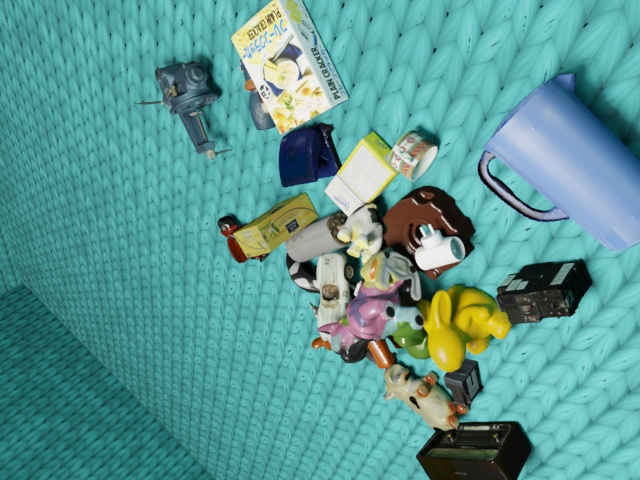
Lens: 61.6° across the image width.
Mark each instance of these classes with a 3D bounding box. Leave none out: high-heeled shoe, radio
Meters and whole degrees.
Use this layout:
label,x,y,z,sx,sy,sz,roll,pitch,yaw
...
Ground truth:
label,x,y,z,sx,sy,sz,roll,pitch,yaw
high-heeled shoe,0.016,0.083,1.282,0.249,0.145,0.086,57,-174,33
radio,0.336,0.466,1.181,0.230,0.131,0.073,-24,98,51

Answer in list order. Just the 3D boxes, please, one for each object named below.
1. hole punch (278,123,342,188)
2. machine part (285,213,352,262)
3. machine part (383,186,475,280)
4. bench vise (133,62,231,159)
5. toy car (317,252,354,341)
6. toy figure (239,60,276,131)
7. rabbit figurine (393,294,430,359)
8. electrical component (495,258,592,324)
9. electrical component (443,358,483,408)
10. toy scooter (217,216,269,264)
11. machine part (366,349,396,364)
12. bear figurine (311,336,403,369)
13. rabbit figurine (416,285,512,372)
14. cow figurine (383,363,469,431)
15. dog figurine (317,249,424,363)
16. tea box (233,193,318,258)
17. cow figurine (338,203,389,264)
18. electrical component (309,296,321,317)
label,x,y,z,sx,sy,sz,roll,pitch,yaw
hole punch,-0.032,-0.170,1.111,0.142,0.092,0.115,-3,112,50
machine part,-0.002,-0.004,1.210,0.243,0.079,0.079,-21,102,50
machine part,0.202,-0.012,1.021,0.180,0.056,0.179,24,131,31
bench vise,-0.306,-0.299,1.258,0.224,0.129,0.240,-13,101,46
toy car,0.032,0.128,1.175,0.074,0.056,0.201,-4,84,39
toy figure,-0.131,-0.309,1.129,0.064,0.058,0.154,3,115,36
rabbit figurine,0.211,0.187,1.140,0.159,0.121,0.170,-2,135,38
electrical component,0.362,0.085,0.888,0.134,0.115,0.058,-15,103,49
electrical component,0.298,0.283,1.131,0.048,0.075,0.119,4,118,44
toy scooter,-0.194,0.013,1.415,0.184,0.075,0.135,16,128,40
machine part,0.124,0.267,1.319,0.139,0.039,0.084,33,132,25
bear figurine,0.086,0.233,1.249,0.196,0.120,0.132,-31,95,41
rabbit figurine,0.259,0.164,1.003,0.162,0.173,0.122,49,145,-2
cow figurine,0.231,0.363,1.251,0.195,0.085,0.127,41,138,8
dog figurine,0.087,0.135,1.051,0.219,0.108,0.191,-31,52,46
tea box,-0.097,-0.034,1.208,0.098,0.169,0.068,-16,106,47
cow figurine,0.101,-0.006,1.096,0.068,0.098,0.167,20,163,26
electrical component,0.022,0.168,1.338,0.078,0.045,0.102,56,141,-1
